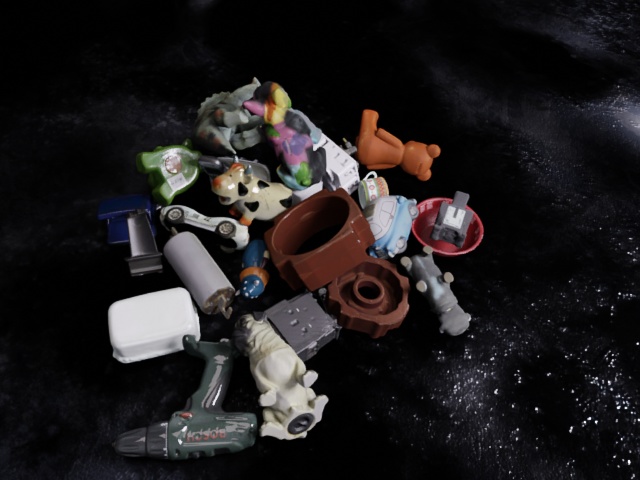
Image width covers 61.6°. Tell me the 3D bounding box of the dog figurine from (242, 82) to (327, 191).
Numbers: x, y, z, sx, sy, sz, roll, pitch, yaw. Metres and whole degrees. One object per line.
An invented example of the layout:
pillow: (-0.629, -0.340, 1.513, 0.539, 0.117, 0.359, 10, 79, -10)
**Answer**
dog figurine: (-0.074, -0.223, 1.124, 0.109, 0.191, 0.219, -16, -25, 17)

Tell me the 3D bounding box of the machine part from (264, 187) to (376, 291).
machine part: (-0.002, -0.003, 1.088, 0.201, 0.087, 0.201, -30, 34, 1)

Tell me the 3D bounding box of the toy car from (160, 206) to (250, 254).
toy car: (-0.248, -0.025, 1.154, 0.202, 0.056, 0.073, 15, -34, 8)

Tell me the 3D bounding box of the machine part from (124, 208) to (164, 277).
machine part: (-0.366, 0.005, 1.100, 0.084, 0.138, 0.039, -5, 10, -3)

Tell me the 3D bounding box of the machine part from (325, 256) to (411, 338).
machine part: (0.094, 0.108, 1.073, 0.179, 0.179, 0.056, 0, -41, -14)

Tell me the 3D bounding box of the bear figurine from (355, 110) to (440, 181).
bear figurine: (0.186, -0.226, 1.312, 0.196, 0.132, 0.120, 7, -42, 0)

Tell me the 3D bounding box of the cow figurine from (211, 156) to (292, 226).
cow figurine: (-0.139, -0.098, 1.132, 0.195, 0.127, 0.086, 9, 20, -43)

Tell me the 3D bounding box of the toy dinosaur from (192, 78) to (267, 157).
toy dinosaur: (-0.219, -0.252, 1.205, 0.192, 0.131, 0.405, -20, 22, 19)

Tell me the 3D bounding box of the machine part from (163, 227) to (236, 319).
machine part: (-0.244, 0.065, 1.082, 0.079, 0.079, 0.243, 0, 41, -53)

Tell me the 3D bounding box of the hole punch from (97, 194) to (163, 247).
hole punch: (-0.417, -0.060, 1.164, 0.142, 0.116, 0.092, -11, -40, -7)

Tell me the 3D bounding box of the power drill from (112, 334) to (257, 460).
power drill: (-0.219, 0.269, 0.924, 0.232, 0.207, 0.085, 4, -42, -3)

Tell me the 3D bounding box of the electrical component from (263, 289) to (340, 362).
electrical component: (-0.046, 0.171, 1.025, 0.134, 0.058, 0.115, -30, 57, -25)

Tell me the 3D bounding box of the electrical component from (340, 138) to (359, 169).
electrical component: (0.065, -0.196, 1.296, 0.045, 0.078, 0.102, -43, -5, -10)

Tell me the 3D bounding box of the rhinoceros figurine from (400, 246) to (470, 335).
rhinoceros figurine: (0.227, 0.102, 1.066, 0.073, 0.190, 0.112, -26, -36, -3)

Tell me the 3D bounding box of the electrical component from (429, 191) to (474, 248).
electrical component: (0.285, -0.047, 1.150, 0.075, 0.119, 0.047, 16, -37, 9)

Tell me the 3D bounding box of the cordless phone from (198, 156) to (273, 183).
cordless phone: (-0.184, -0.150, 1.183, 0.147, 0.088, 0.184, 10, -7, 7)

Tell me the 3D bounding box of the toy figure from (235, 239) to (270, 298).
toy figure: (-0.131, 0.063, 1.091, 0.058, 0.154, 0.064, 21, -51, -18)

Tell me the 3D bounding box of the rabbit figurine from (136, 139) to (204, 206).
rabbit figurine: (-0.335, -0.160, 1.200, 0.159, 0.121, 0.170, -42, 16, -23)

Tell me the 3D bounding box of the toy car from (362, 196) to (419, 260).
toy car: (0.135, -0.037, 1.152, 0.103, 0.161, 0.109, 37, -33, -23)

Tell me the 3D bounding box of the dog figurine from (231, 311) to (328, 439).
dog figurine: (-0.081, 0.233, 0.936, 0.121, 0.172, 0.191, -13, 33, -23)
